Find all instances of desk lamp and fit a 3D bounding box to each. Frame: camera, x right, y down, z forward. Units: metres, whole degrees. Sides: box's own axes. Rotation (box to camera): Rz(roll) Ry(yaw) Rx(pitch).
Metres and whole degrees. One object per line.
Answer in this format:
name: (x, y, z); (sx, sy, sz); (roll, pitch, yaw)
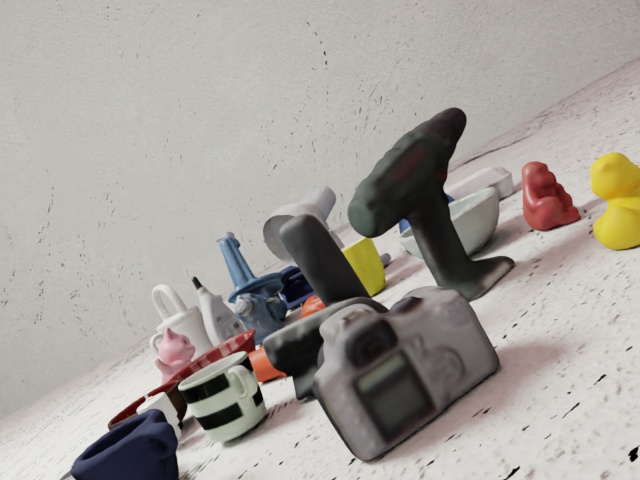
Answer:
desk lamp: (0.010, 0.004, 1.114); (0.117, 0.213, 0.204); (-26, 5, 38)

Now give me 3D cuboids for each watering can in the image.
watering can: (-0.300, 0.180, 1.254); (0.100, 0.194, 0.173); (-27, 5, 27)

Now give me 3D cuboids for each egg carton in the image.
egg carton: (0.325, -0.099, 1.193); (0.150, 0.069, 0.107); (-29, 4, 4)

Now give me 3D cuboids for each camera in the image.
camera: (0.051, 0.096, 0.495); (0.143, 0.101, 0.136); (-31, 4, -14)

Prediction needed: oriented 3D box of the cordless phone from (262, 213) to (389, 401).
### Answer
cordless phone: (-0.011, 0.070, 0.643); (0.147, 0.185, 0.094); (-28, 5, 22)

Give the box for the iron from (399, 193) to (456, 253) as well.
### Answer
iron: (0.190, -0.059, 1.141); (0.119, 0.141, 0.258); (-30, 4, -7)

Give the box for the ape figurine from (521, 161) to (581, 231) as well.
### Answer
ape figurine: (0.300, -0.063, 0.767); (0.078, 0.092, 0.076); (-32, 5, -33)

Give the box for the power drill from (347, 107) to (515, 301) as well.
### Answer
power drill: (0.145, -0.036, 0.698); (0.230, 0.208, 0.075); (-32, 5, -34)

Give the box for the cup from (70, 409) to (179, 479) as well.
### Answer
cup: (-0.155, 0.214, 0.521); (0.117, 0.095, 0.092); (-27, 5, 31)

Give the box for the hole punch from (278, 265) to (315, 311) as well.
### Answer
hole punch: (-0.050, 0.095, 1.283); (0.108, 0.091, 0.101); (-29, 4, 9)

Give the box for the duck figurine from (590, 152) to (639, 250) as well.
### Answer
duck figurine: (0.302, -0.045, 0.574); (0.077, 0.086, 0.105); (-26, 5, 39)

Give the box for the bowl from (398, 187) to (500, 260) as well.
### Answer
bowl: (0.209, -0.011, 0.882); (0.167, 0.075, 0.167); (-29, 4, 3)

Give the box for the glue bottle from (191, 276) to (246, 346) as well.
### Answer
glue bottle: (-0.224, 0.152, 1.218); (0.037, 0.173, 0.078); (-25, 6, 43)

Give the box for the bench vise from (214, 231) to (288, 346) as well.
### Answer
bench vise: (-0.132, 0.081, 1.117); (0.121, 0.220, 0.207); (-30, 4, -10)

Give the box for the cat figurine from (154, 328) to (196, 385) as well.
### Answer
cat figurine: (-0.270, 0.223, 1.064); (0.067, 0.118, 0.128); (-29, 4, 12)
